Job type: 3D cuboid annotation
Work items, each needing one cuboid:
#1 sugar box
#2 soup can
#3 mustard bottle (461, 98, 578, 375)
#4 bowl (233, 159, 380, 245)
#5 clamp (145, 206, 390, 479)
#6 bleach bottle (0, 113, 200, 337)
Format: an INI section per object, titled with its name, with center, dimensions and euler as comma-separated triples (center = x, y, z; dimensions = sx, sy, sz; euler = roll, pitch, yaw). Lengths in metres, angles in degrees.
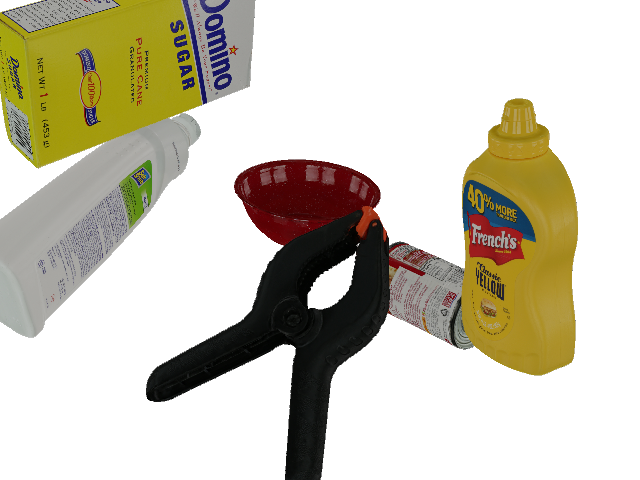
[sugar box]
center = -0.121, -0.121, 0.694
dimensions = 0.175, 0.093, 0.048
euler = -26, 48, -33
[soup can]
center = 0.102, 0.049, 0.971
dimensions = 0.102, 0.068, 0.068
euler = 25, 16, 39
[mustard bottle]
center = 0.139, -0.006, 0.751
dimensions = 0.058, 0.192, 0.096
euler = -17, 29, -24
[bowl]
center = -0.016, -0.035, 1.179
dimensions = 0.162, 0.055, 0.162
euler = 4, 27, -2
[clamp]
center = -0.008, 0.061, 0.616
dimensions = 0.120, 0.171, 0.039
euler = 40, -6, 20
[bleach bottle]
center = -0.198, -0.030, 0.962
dimensions = 0.068, 0.102, 0.250
euler = 28, 53, 22
